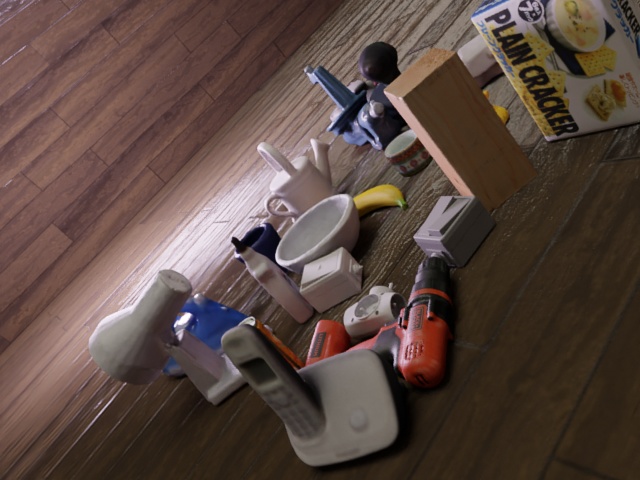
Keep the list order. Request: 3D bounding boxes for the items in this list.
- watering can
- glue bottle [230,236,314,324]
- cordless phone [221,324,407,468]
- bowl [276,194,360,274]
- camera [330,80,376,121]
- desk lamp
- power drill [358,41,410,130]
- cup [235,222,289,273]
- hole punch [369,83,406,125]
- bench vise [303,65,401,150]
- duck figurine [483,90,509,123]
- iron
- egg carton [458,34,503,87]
[{"bbox_3d":[-0.048,-0.128,1.148,0.100,0.194,0.173,-6,42,55],"label":"watering can"},{"bbox_3d":[-0.079,0.056,0.897,0.037,0.173,0.078,-43,23,0],"label":"glue bottle"},{"bbox_3d":[-0.008,0.148,0.601,0.147,0.185,0.094,-29,26,29],"label":"cordless phone"},{"bbox_3d":[0.009,0.003,0.977,0.167,0.075,0.167,-35,24,18],"label":"bowl"},{"bbox_3d":[0.104,-0.322,1.368,0.143,0.101,0.136,-45,23,-6],"label":"camera"},{"bbox_3d":[-0.216,0.155,0.892,0.203,0.214,0.118,-38,23,12],"label":"desk lamp"},{"bbox_3d":[0.149,-0.291,1.097,0.075,0.209,0.229,-33,24,22],"label":"power drill"},{"bbox_3d":[-0.104,0.026,1.096,0.092,0.095,0.117,-44,23,-5],"label":"cup"},{"bbox_3d":[0.176,-0.310,1.241,0.100,0.091,0.109,-14,36,49],"label":"hole punch"},{"bbox_3d":[0.069,-0.300,1.229,0.206,0.220,0.122,-8,40,54],"label":"bench vise"},{"bbox_3d":[0.252,-0.218,0.960,0.104,0.086,0.078,-4,44,56],"label":"duck figurine"},{"bbox_3d":[-0.235,0.148,1.032,0.257,0.142,0.119,-26,28,35],"label":"iron"},{"bbox_3d":[0.331,-0.361,1.106,0.150,0.069,0.107,-34,24,20],"label":"egg carton"}]
